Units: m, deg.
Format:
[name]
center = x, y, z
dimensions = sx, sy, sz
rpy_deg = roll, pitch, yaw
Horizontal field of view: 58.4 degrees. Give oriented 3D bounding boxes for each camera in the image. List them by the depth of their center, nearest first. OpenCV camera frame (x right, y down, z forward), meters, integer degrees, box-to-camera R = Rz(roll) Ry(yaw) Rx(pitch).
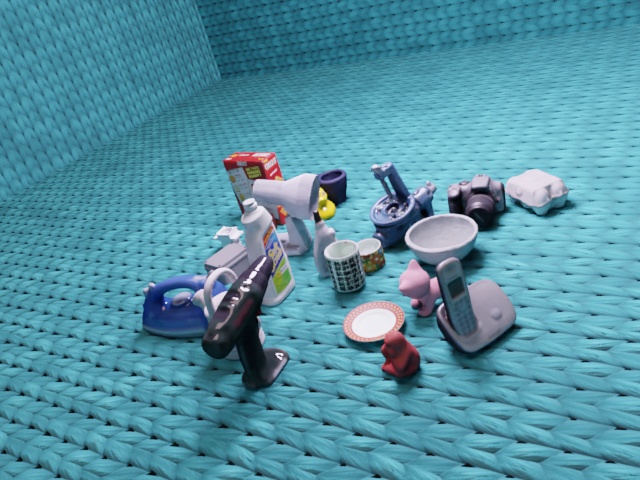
[camera]
center = 0.387, -0.097, 1.437
dimensions = 0.142, 0.101, 0.137
rpy_deg = -3, 31, 23

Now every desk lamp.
[desk lamp]
center = -0.083, -0.069, 1.514
dimensions = 0.202, 0.214, 0.118
rpy_deg = -6, 30, 19

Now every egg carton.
[egg carton]
center = 0.539, -0.122, 1.436
dimensions = 0.107, 0.069, 0.150
rpy_deg = -23, 29, -12

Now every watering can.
[watering can]
center = -0.198, 0.148, 1.203
dimensions = 0.172, 0.194, 0.101
rpy_deg = -6, 30, 19

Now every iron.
[iron]
center = -0.329, 0.142, 1.339
dimensions = 0.257, 0.142, 0.118
rpy_deg = -8, 29, 15

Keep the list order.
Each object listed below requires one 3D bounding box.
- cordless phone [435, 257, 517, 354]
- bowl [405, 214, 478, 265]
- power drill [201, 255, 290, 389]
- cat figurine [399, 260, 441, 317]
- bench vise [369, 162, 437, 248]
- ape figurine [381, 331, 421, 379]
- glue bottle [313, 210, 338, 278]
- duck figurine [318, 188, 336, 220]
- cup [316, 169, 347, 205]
[cordless phone]
center = 0.278, 0.101, 1.047
dimensions = 0.148, 0.185, 0.093
rpy_deg = -30, 31, -24
[bowl]
center = 0.285, 0.010, 1.325
dimensions = 0.167, 0.075, 0.167
rpy_deg = -12, 28, 7
[power drill]
center = -0.132, 0.171, 1.112
dimensions = 0.075, 0.209, 0.230
rpy_deg = 1, 33, 29
[cat figurine]
center = 0.216, 0.090, 1.171
dimensions = 0.128, 0.118, 0.067
rpy_deg = -21, 28, -9
[bench vise]
center = 0.196, -0.113, 1.440
dimensions = 0.121, 0.220, 0.208
rpy_deg = 9, 37, 39
[ape figurine]
center = 0.140, 0.203, 1.035
dimensions = 0.076, 0.092, 0.078
rpy_deg = -12, 28, 8
[glue bottle]
center = 0.013, 0.005, 1.373
dimensions = 0.078, 0.173, 0.037
rpy_deg = -20, 28, -7
[duck figurine]
center = -0.001, -0.115, 1.690
dimensions = 0.077, 0.086, 0.104
rpy_deg = -22, 29, -10
[cup]
center = 0.034, -0.156, 1.736
dimensions = 0.117, 0.095, 0.092
rpy_deg = 9, 37, 39
